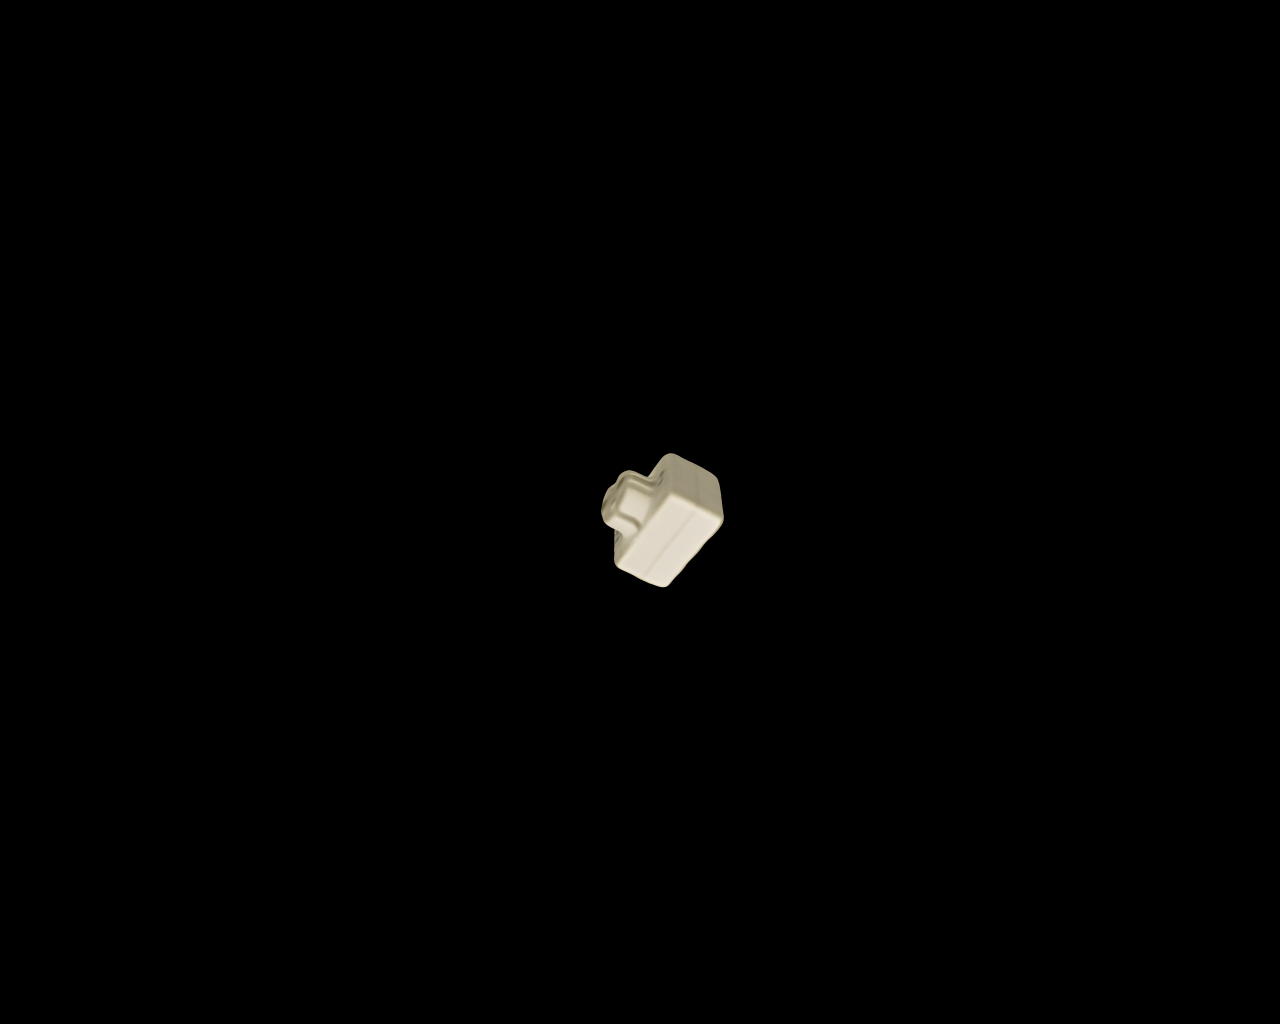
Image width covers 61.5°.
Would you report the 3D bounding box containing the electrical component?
[{"bbox_3d":[0.001,-0.003,0.650,0.077,0.065,0.047,27,32,-18],"label":"electrical component"}]
